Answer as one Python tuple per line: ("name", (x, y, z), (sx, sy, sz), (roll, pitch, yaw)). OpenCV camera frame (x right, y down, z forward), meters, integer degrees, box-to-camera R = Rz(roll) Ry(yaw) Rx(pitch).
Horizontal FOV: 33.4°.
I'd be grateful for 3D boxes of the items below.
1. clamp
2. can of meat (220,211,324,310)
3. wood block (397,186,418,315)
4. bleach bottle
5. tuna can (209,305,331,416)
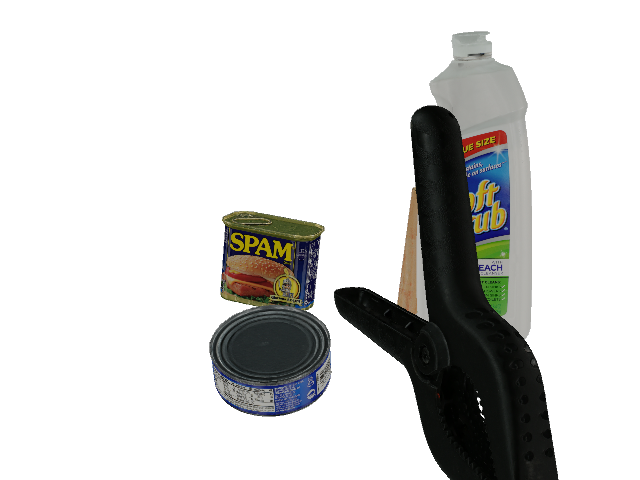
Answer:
("clamp", (0.069, 0.046, 0.542), (0.036, 0.165, 0.210), (-6, 45, -23))
("can of meat", (-0.052, 0.022, 1.089), (0.102, 0.084, 0.057), (11, 17, 19))
("wood block", (0.148, 0.037, 1.210), (0.090, 0.206, 0.090), (17, 26, 25))
("bleach bottle", (0.120, -0.042, 0.871), (0.103, 0.251, 0.068), (0, 15, 16))
("tuna can", (-0.035, 0.085, 0.759), (0.086, 0.034, 0.086), (-2, 34, 1))
